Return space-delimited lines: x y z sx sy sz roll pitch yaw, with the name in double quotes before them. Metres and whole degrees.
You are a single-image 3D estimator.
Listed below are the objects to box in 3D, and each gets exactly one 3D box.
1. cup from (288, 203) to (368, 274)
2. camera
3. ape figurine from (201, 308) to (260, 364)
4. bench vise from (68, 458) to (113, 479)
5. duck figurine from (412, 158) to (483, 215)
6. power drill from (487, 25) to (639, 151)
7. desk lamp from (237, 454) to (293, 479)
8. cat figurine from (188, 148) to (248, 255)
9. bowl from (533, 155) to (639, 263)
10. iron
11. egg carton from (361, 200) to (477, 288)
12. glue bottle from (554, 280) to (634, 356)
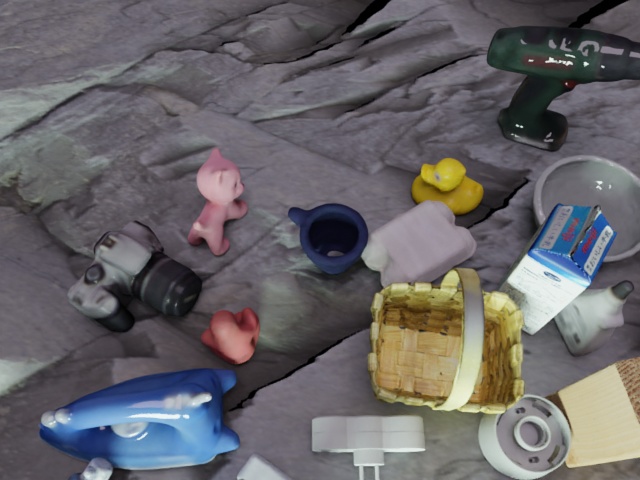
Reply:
"cup" 0.007 0.003 0.795 0.117 0.095 0.092 29 69 13
"camera" -0.241 0.058 0.769 0.136 0.101 0.143 27 68 13
"ape figurine" -0.118 0.118 0.745 0.078 0.092 0.076 -10 65 -4
"bench vise" -0.305 0.320 0.583 0.121 0.220 0.207 10 66 6
"duck figurine" 0.190 -0.085 0.838 0.104 0.086 0.077 12 66 7
"power drill" 0.349 -0.224 0.833 0.229 0.208 0.076 18 67 9
"desk lamp" -0.030 0.314 0.586 0.203 0.213 0.118 31 69 14
"cat figurine" -0.149 -0.060 0.813 0.067 0.118 0.128 17 67 9
"bowl" 0.378 -0.034 0.819 0.167 0.075 0.167 0 65 1
"iron" -0.230 0.209 0.677 0.258 0.141 0.118 -7 65 -2
"egg carton" 0.136 0.011 0.804 0.150 0.069 0.107 -31 68 -13
"glue bottle" 0.343 0.087 0.709 0.037 0.173 0.078 -13 65 -5
